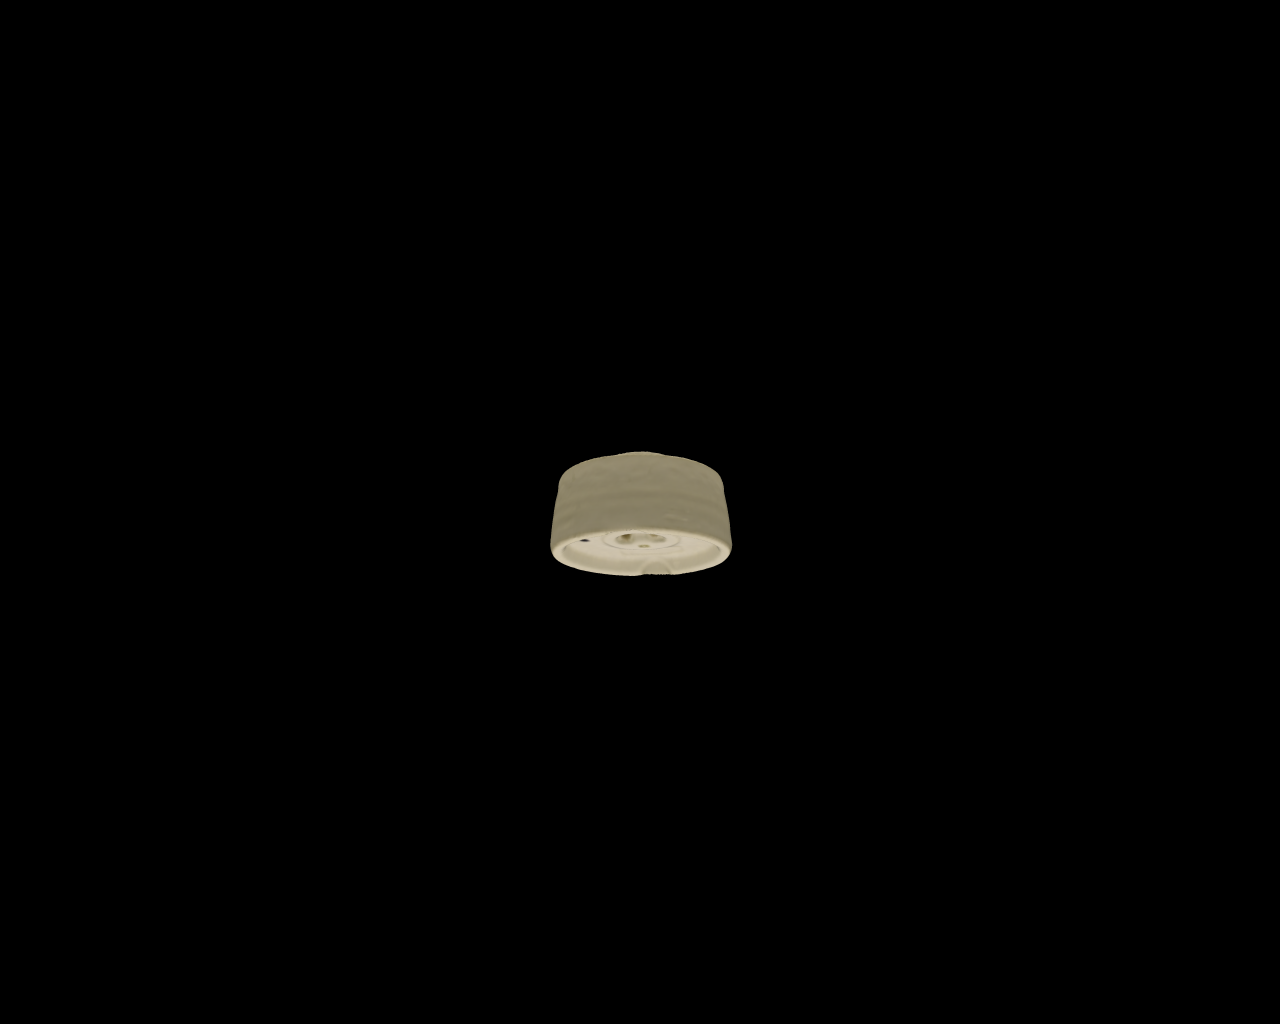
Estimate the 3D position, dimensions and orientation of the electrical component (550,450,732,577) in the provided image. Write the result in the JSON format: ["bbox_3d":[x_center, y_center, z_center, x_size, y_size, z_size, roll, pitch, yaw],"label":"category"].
[{"bbox_3d":[0.001,-0.003,0.650,0.108,0.060,0.108,0,-17,0],"label":"electrical component"}]
